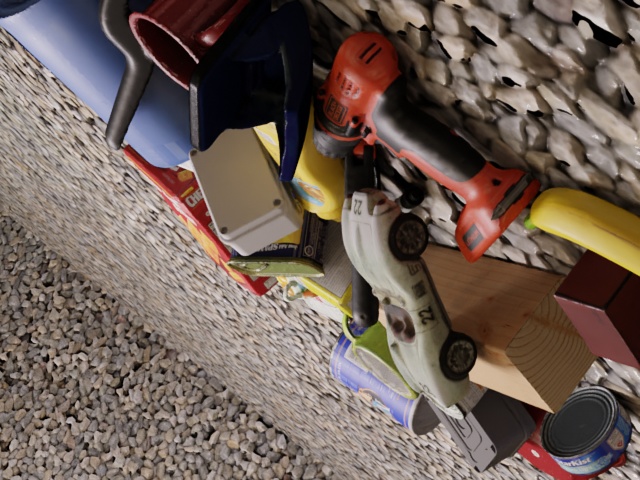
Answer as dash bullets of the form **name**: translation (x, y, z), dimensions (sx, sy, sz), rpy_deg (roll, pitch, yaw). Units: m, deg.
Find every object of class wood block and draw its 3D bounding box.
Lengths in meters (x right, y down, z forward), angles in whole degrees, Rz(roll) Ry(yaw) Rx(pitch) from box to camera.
- **wood block**: translation (0.150, 0.075, 0.994), dimensions (0.090, 0.090, 0.206), rpy_deg (49, 162, -28)

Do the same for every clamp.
- **clamp**: translation (-0.152, -0.176, 0.973), dimensions (0.036, 0.164, 0.210), rpy_deg (-107, -6, -49)
- **clamp**: translation (0.041, -0.008, 0.979), dimensions (0.120, 0.039, 0.171), rpy_deg (-87, -12, -53)

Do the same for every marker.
- **marker**: translation (0.075, -0.029, 1.018), dimensions (0.020, 0.020, 0.121), rpy_deg (41, 165, -1)

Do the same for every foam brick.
- **foam brick**: translation (0.228, 0.053, 0.820), dimensions (0.053, 0.051, 0.078), rpy_deg (18, 153, 53)

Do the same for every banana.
- **banana**: translation (0.221, 0.007, 0.746), dimensions (0.198, 0.037, 0.069), rpy_deg (32, 179, 34)

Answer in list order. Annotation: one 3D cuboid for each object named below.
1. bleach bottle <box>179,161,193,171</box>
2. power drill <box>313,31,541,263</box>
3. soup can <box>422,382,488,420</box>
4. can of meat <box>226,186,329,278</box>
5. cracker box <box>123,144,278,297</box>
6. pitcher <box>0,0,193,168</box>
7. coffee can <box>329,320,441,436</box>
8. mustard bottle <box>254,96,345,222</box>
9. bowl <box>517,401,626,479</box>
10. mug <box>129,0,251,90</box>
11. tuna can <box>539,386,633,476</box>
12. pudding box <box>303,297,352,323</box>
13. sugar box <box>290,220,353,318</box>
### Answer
- **bleach bottle**: translation (-0.117, -0.104, 1.196), dimensions (0.251, 0.068, 0.102), rpy_deg (26, 159, 37)
- **power drill**: translation (0.073, -0.065, 0.851), dimensions (0.187, 0.057, 0.184), rpy_deg (40, 164, 5)
- **soup can**: translation (0.153, 0.126, 1.103), dimensions (0.068, 0.102, 0.068), rpy_deg (38, 165, 12)
- **can of meat**: translation (-0.041, -0.008, 1.112), dimensions (0.102, 0.084, 0.057), rpy_deg (0, 164, 28)
- **cracker box**: translation (-0.145, -0.039, 1.383), dimensions (0.164, 0.072, 0.213), rpy_deg (37, 168, 47)
- **pitcher**: translation (-0.207, -0.185, 1.063), dimensions (0.242, 0.145, 0.149), rpy_deg (50, -175, -38)
- **coffee can**: translation (0.096, 0.167, 1.348), dimensions (0.140, 0.102, 0.102), rpy_deg (31, 162, 32)
- **mustard bottle**: translation (-0.012, -0.079, 1.016), dimensions (0.096, 0.058, 0.191), rpy_deg (36, 165, 40)
- **bowl**: translation (0.259, 0.222, 1.200), dimensions (0.162, 0.055, 0.162), rpy_deg (38, 164, 13)
- **mug**: translation (-0.094, -0.181, 0.888), dimensions (0.093, 0.081, 0.117), rpy_deg (47, 164, -21)
- **tuna can**: translation (0.260, 0.186, 1.043), dimensions (0.033, 0.086, 0.086), rpy_deg (46, 164, -24)
- **pudding box**: translation (0.008, 0.067, 1.408), dimensions (0.114, 0.039, 0.090), rpy_deg (24, 158, 52)
- **sugar box**: translation (-0.007, 0.001, 1.159), dimensions (0.176, 0.093, 0.048), rpy_deg (32, 169, 34)
